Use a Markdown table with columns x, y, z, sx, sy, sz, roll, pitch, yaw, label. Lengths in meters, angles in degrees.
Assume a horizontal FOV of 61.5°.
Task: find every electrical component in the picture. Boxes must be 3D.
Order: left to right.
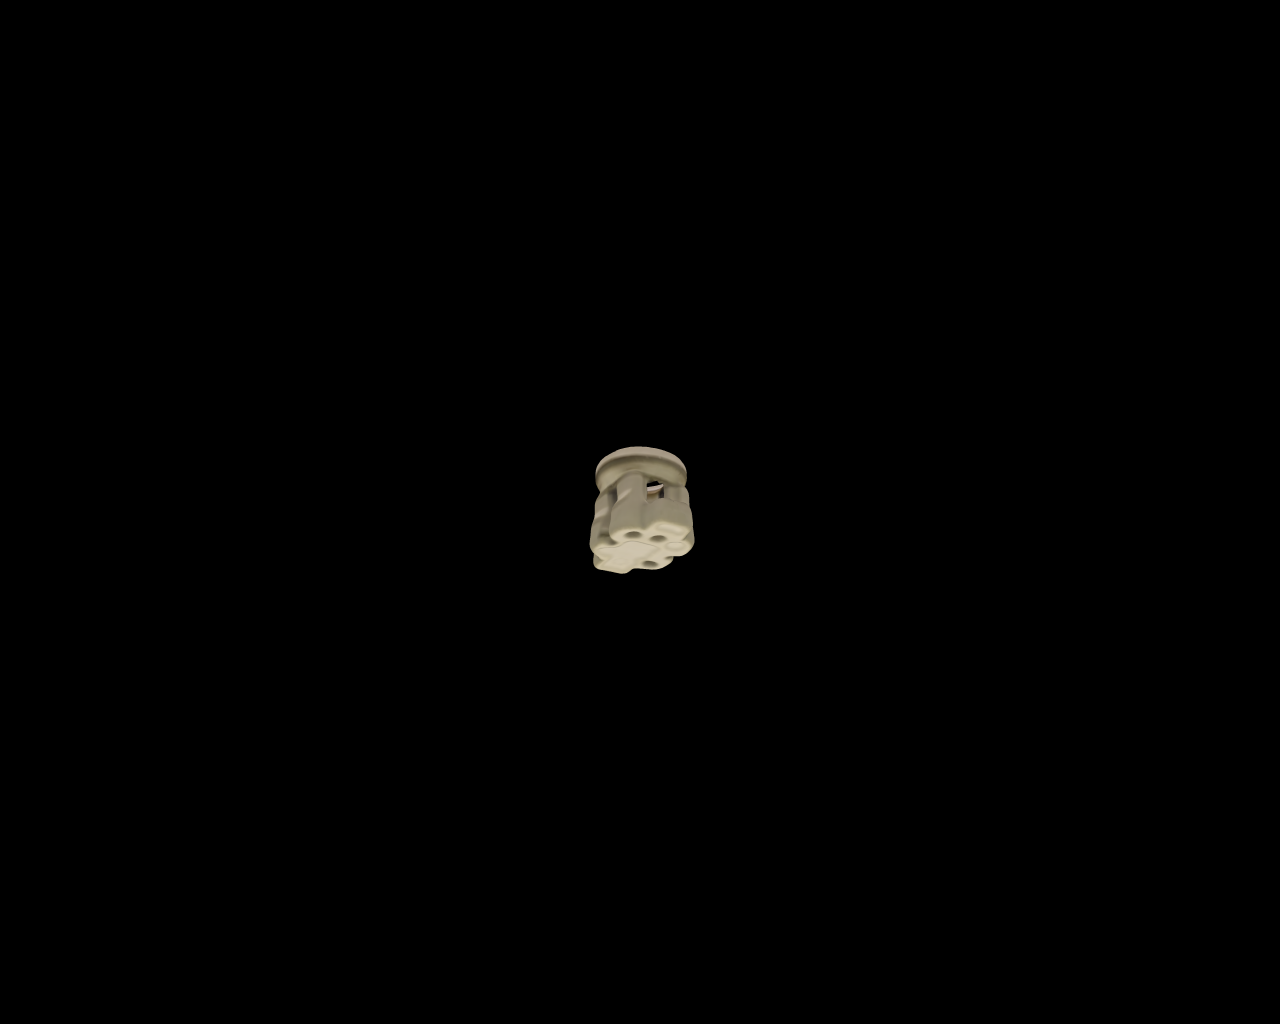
| x | y | z | sx | sy | sz | roll | pitch | yaw | label |
| --- | --- | --- | --- | --- | --- | --- | --- | --- | --- |
| 0.001 | -0.003 | 0.650 | 0.058 | 0.057 | 0.078 | 16 | -31 | -28 | electrical component |
